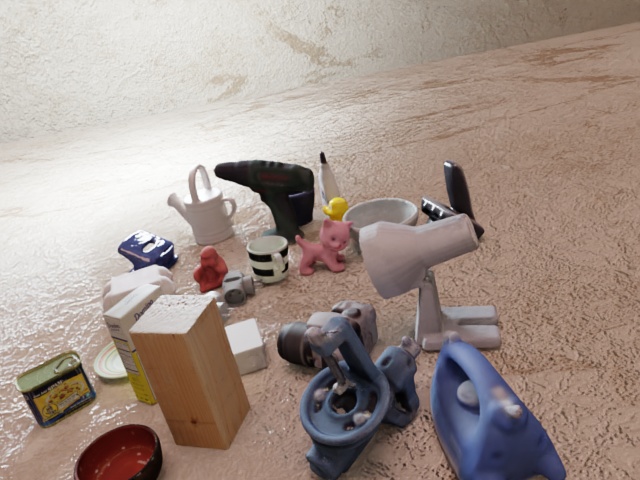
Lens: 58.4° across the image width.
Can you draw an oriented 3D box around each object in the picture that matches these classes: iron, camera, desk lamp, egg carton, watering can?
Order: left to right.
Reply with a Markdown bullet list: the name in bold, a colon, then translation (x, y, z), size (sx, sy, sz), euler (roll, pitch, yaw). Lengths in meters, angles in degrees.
- **egg carton**: translation (-0.376, 0.111, 1.193), size (0.150, 0.069, 0.107), euler (-18, 27, -13)
- **watering can**: translation (-0.295, -0.093, 1.421), size (0.173, 0.194, 0.100), euler (-13, 27, -3)
- **camera**: translation (0.008, 0.154, 0.923), size (0.136, 0.101, 0.143), euler (3, 30, 27)
- **desk lamp**: translation (0.176, 0.062, 0.911), size (0.203, 0.214, 0.118), euler (-5, 27, 13)
- **iron**: translation (0.196, 0.192, 0.727), size (0.119, 0.142, 0.257), euler (-15, 27, -7)

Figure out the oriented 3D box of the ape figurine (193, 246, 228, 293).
- **ape figurine**: translation (-0.231, 0.056, 1.218), size (0.077, 0.092, 0.076), euler (5, 31, 29)

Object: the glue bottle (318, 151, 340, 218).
- **glue bottle**: translation (0.019, -0.136, 1.404), size (0.037, 0.173, 0.078), euler (-18, 27, -13)

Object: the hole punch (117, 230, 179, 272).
- **hole punch**: translation (-0.398, 0.030, 1.337), size (0.100, 0.091, 0.109), euler (-1, 29, 20)

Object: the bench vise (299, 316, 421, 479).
- **bench vise**: translation (0.044, 0.171, 0.742), size (0.121, 0.220, 0.208), euler (5, 31, 29)

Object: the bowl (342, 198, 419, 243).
- **bowl**: translation (0.136, -0.026, 1.254), size (0.167, 0.075, 0.167), euler (-9, 27, 5)

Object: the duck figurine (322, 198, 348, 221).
- **duck figurine**: translation (0.052, -0.057, 1.335), size (0.104, 0.086, 0.078), euler (3, 30, 26)

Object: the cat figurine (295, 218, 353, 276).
- **cat figurine**: translation (0.011, 0.004, 1.195), size (0.127, 0.118, 0.067), euler (-8, 27, 6)

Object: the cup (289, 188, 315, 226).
- **cup**: translation (-0.061, -0.087, 1.428), size (0.117, 0.095, 0.092), euler (14, 36, 41)

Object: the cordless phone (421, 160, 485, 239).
- **cordless phone**: translation (0.271, -0.091, 1.205), size (0.094, 0.185, 0.147), euler (-21, 28, -18)

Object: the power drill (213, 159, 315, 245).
- **power drill**: translation (-0.119, -0.091, 1.333), size (0.229, 0.209, 0.075), euler (-6, 27, 12)
